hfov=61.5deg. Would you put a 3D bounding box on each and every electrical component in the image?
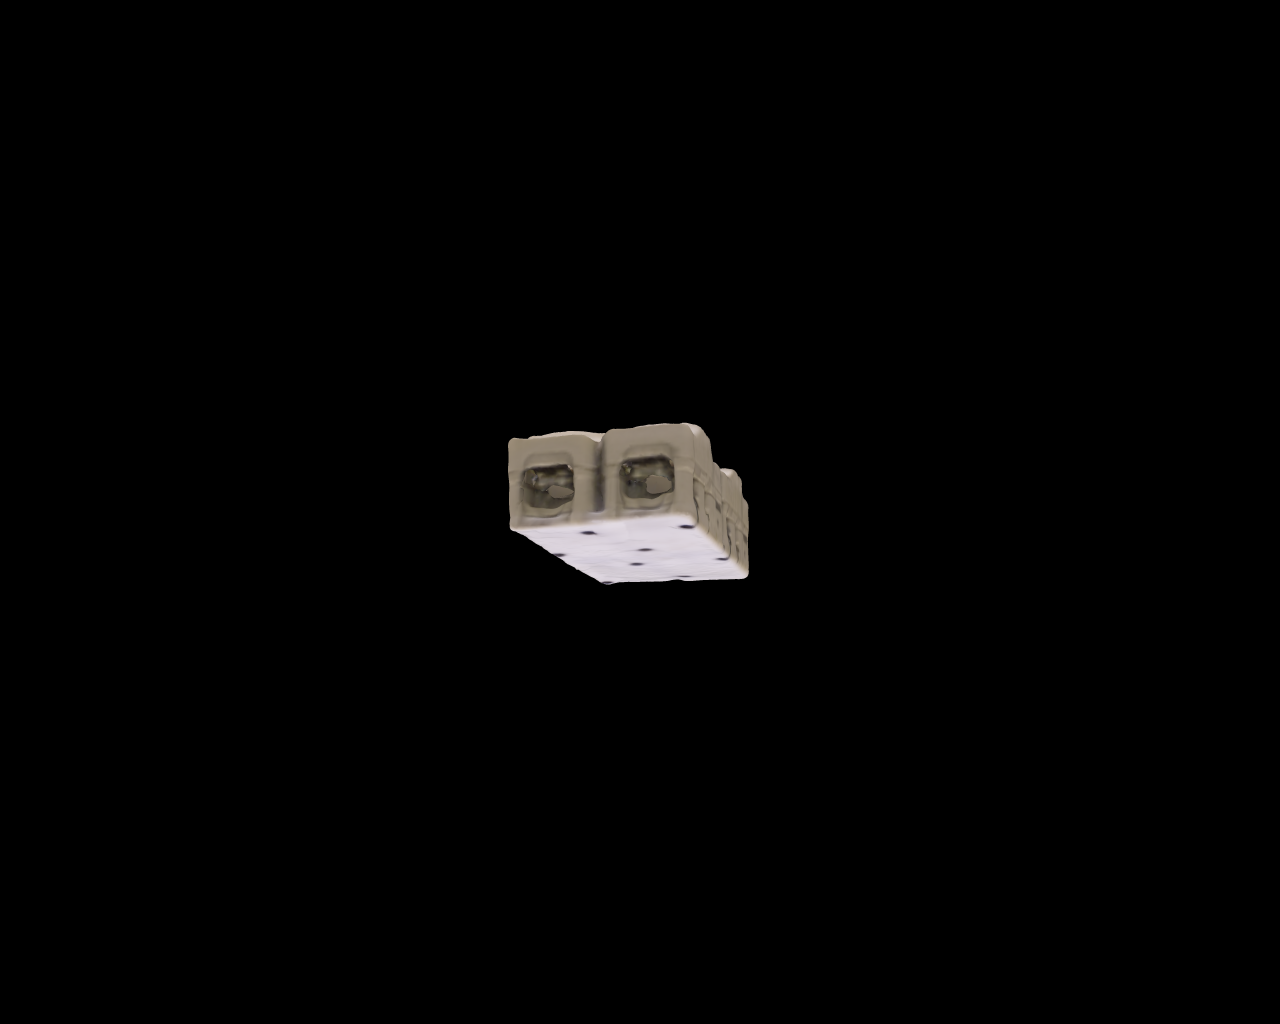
[{"bbox_3d":[0.001,-0.003,0.650,0.105,0.060,0.186,-4,-14,15],"label":"electrical component"}]
